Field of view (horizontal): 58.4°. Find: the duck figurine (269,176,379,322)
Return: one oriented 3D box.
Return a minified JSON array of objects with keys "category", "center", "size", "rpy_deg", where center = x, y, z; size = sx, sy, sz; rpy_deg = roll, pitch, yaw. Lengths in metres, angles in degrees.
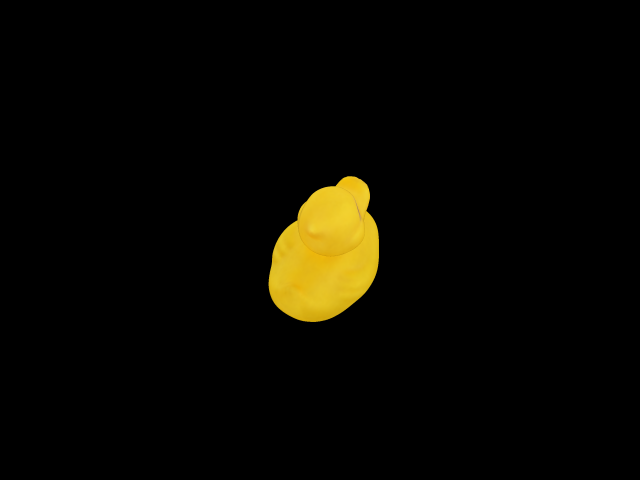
[{"category":"duck figurine","center":[0.004,0.001,0.400],"size":[0.077,0.086,0.105],"rpy_deg":[29,66,14]}]
